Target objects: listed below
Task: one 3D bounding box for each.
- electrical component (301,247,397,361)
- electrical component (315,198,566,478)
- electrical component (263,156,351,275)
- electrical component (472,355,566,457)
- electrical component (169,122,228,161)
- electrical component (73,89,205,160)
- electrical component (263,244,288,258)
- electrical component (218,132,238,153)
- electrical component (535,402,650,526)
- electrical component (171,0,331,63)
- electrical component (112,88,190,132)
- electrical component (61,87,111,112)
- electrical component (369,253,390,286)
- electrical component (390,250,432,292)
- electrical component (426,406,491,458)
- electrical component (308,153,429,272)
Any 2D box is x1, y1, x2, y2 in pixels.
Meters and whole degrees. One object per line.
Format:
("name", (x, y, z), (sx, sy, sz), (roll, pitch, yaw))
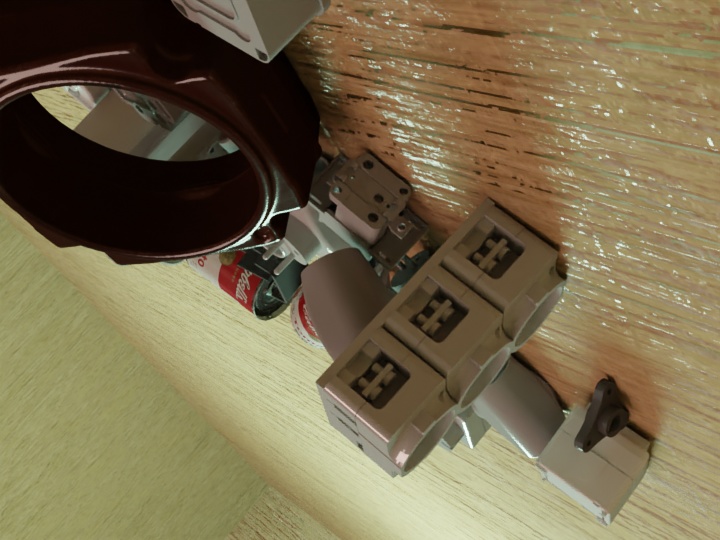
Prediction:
("electrical component", (0.005, 0.029, 0.728), (0.079, 0.043, 0.077), (1, -120, -59))
("electrical component", (0.051, 0.045, 0.640), (0.062, 0.150, 0.089), (39, 164, 18))
("electrical component", (-0.039, -0.031, 0.782), (0.044, 0.079, 0.077), (33, 164, 40))
("electrical component", (0.113, 0.101, 0.841), (0.077, 0.044, 0.079), (48, 164, -19))
("electrical component", (-0.105, -0.075, 0.830), (0.044, 0.077, 0.079), (25, 157, 45))
("electrical component", (-0.175, -0.103, 0.858), (0.078, 0.113, 0.057), (30, 164, 36))
("electrical component", (-0.056, -0.043, 0.838), (0.048, 0.055, 0.066), (41, 164, 6))
("electrical component", (-0.074, -0.092, 0.782), (0.046, 0.040, 0.040), (43, 165, -25))
("electrical component", (0.173, 0.142, 0.788), (0.062, 0.061, 0.096), (35, 172, 21))
("electrical component", (-0.063, -0.167, 0.521), (0.078, 0.057, 0.113), (34, 163, 27))
("electrical component", (-0.139, -0.141, 0.773), (0.078, 0.057, 0.058), (26, 158, 44))
("electrical component", (-0.231, -0.183, 0.878), (0.095, 0.059, 0.053), (39, 164, 9))
("electrical component", (0.000, 0.000, 0.840), (0.045, 0.045, 0.055), (36, 164, 19))
("electrical component", (0.048, 0.013, 0.760), (0.079, 0.043, 0.077), (46, 164, -15))
("electrical component", (0.078, 0.134, 0.950), (0.047, 0.076, 0.065), (34, 162, 28))
("electrical component", (0.005, -0.043, 0.719), (0.081, 0.042, 0.063), (39, 163, 7))
